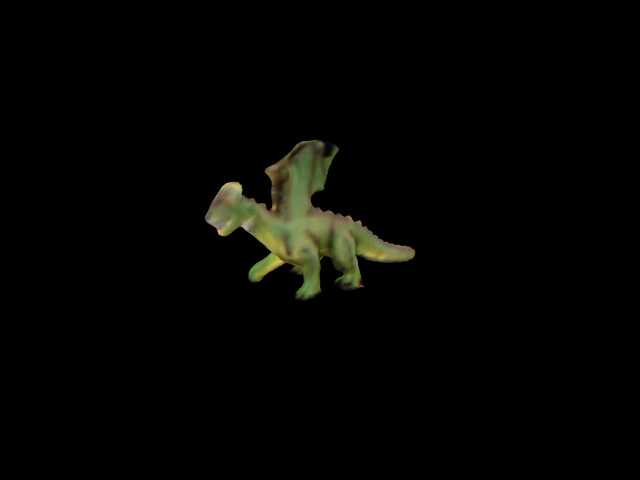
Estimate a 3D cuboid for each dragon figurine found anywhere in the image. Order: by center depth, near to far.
[{"bbox_3d":[0.003,-0.043,0.850,0.413,0.239,0.123,-12,20,-33],"label":"dragon figurine"}]
